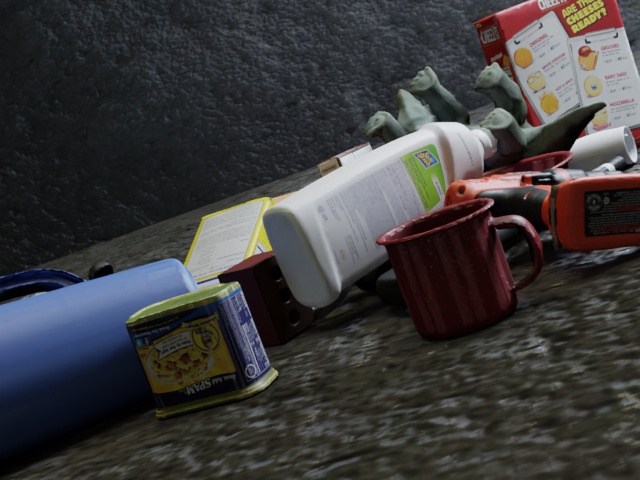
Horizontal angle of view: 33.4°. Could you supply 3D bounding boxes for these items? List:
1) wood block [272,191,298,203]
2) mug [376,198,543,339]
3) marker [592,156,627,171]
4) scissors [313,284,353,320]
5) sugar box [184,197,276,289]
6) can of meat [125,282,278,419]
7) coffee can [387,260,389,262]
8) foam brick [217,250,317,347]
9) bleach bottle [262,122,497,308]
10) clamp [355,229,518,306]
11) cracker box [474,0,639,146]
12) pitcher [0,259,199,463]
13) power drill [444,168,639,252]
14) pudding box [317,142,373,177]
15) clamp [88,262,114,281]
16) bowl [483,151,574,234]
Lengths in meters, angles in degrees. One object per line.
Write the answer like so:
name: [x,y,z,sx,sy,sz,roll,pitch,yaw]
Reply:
wood block: [-0.032,-0.013,1.366,0.207,0.090,0.090,-14,9,40]
mug: [0.109,0.019,0.794,0.117,0.081,0.093,-17,8,23]
marker: [0.296,-0.066,1.148,0.020,0.020,0.120,-12,11,47]
scissors: [0.041,0.007,1.029,0.202,0.016,0.096,-45,20,1]
sugar box: [-0.096,0.038,1.071,0.093,0.048,0.176,-17,39,29]
can of meat: [-0.096,0.086,0.849,0.102,0.084,0.057,-17,8,23]
coffee can: [0.060,-0.025,1.154,0.103,0.103,0.140,-19,8,9]
foam brick: [-0.049,0.054,0.981,0.051,0.078,0.052,-13,13,43]
bleach bottle: [0.071,-0.037,0.990,0.250,0.102,0.068,-29,11,-29]
clamp: [0.090,0.028,0.953,0.165,0.036,0.209,-20,4,18]
cracker box: [0.302,-0.196,1.312,0.164,0.214,0.072,-22,7,-15]
pitcher: [-0.222,0.094,0.923,0.242,0.149,0.145,-19,7,-17]
power drill: [0.219,-0.030,0.893,0.184,0.057,0.188,-7,6,-15]
pudding box: [0.053,-0.066,1.427,0.039,0.113,0.089,-19,6,35]
clamp: [-0.207,0.097,1.108,0.039,0.120,0.172,-32,-8,-26]
bowl: [0.188,-0.038,1.091,0.162,0.055,0.162,-20,8,3]
